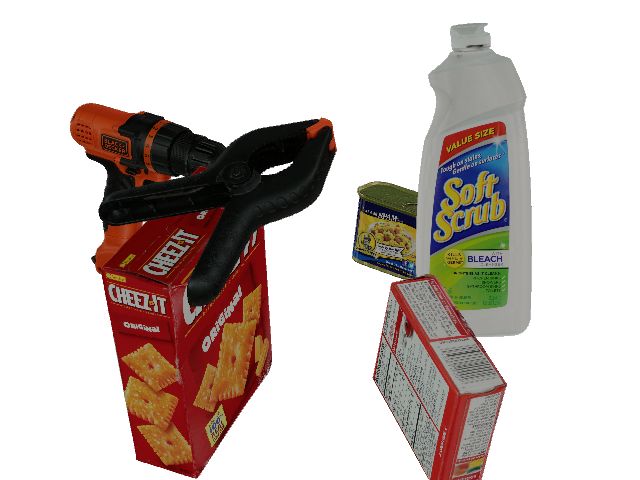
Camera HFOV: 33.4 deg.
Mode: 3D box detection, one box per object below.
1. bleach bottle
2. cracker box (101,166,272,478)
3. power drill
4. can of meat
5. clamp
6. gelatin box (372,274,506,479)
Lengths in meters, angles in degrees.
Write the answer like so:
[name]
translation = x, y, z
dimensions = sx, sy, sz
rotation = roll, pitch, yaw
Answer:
[bleach bottle]
translation = 0.119, -0.049, 0.872
dimensions = 0.103, 0.251, 0.068
rotation = -1, 15, 16
[cracker box]
translation = -0.105, 0.070, 0.923
dimensions = 0.072, 0.214, 0.164
rotation = 13, 38, 19
[power drill]
translation = -0.169, -0.038, 1.086
dimensions = 0.185, 0.188, 0.057
rotation = 19, 32, 25
[can of meat]
translation = 0.087, -0.009, 1.184
dimensions = 0.102, 0.084, 0.057
rotation = 20, 26, 30
[clamp]
translation = -0.065, -0.035, 0.735
dimensions = 0.120, 0.039, 0.171
rotation = 33, 58, 26
[gelatin box]
translation = 0.060, 0.073, 0.559
dimensions = 0.030, 0.073, 0.089
rotation = -8, 39, -18
